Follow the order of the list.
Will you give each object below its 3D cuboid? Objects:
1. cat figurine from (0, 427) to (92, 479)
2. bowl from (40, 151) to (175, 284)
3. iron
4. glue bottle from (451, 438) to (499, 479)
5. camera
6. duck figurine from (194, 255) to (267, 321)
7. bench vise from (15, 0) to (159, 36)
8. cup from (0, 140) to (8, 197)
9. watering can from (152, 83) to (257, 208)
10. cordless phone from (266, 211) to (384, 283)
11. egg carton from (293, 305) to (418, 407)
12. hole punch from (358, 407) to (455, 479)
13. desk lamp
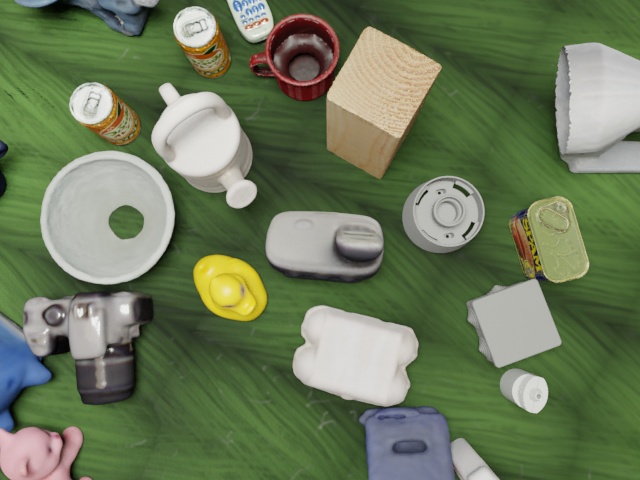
[{"bbox_3d":[-0.336,0.277,0.689,0.067,0.118,0.128,-18,85,-1],"label":"cat figurine"},{"bbox_3d":[-0.261,-0.025,0.736,0.167,0.074,0.167,0,85,0],"label":"bowl"},{"bbox_3d":[-0.468,0.130,0.690,0.258,0.141,0.119,35,86,3],"label":"iron"},{"bbox_3d":[0.191,0.286,0.659,0.037,0.173,0.078,-35,86,-2],"label":"glue bottle"},{"bbox_3d":[-0.287,0.134,0.710,0.143,0.101,0.137,-5,85,0],"label":"camera"},{"bbox_3d":[-0.118,0.060,0.723,0.104,0.086,0.077,39,86,3],"label":"duck figurine"},{"bbox_3d":[-0.305,-0.347,0.691,0.207,0.219,0.121,-1,85,0],"label":"bench vise"},{"bbox_3d":[-0.438,-0.087,0.732,0.118,0.095,0.091,-32,86,-2],"label":"cup"},{"bbox_3d":[-0.136,-0.117,0.684,0.173,0.194,0.101,32,86,3],"label":"watering can"},{"bbox_3d":[0.006,0.002,0.678,0.147,0.185,0.094,1,85,1],"label":"cordless phone"},{"bbox_3d":[0.044,0.147,0.723,0.150,0.069,0.107,13,85,1],"label":"egg carton"},{"bbox_3d":[0.105,0.259,0.703,0.108,0.091,0.101,-3,85,0],"label":"hole punch"},{"bbox_3d":[0.355,-0.152,0.676,0.203,0.213,0.118,0,85,0],"label":"desk lamp"}]
